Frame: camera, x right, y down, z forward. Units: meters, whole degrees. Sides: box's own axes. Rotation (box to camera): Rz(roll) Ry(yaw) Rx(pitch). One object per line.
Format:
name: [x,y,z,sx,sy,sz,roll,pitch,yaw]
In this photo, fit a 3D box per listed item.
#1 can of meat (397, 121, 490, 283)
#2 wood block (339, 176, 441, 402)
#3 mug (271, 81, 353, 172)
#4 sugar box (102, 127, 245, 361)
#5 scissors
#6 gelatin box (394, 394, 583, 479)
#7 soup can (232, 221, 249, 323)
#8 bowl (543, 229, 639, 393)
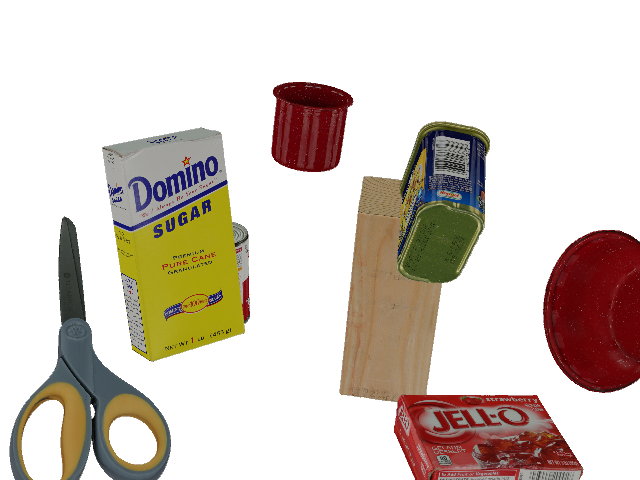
can of meat: [0.094,-0.027,0.833,0.057,0.084,0.102,11,-38,-3]
wood block: [0.075,0.051,1.072,0.090,0.206,0.090,7,26,4]
mug: [-0.008,-0.134,1.245,0.093,0.081,0.117,17,27,18]
sugar box: [-0.119,0.002,0.882,0.093,0.176,0.048,-16,21,-30]
scissors: [-0.128,0.067,0.633,0.096,0.201,0.016,14,-45,-9]
gelatin box: [0.093,0.118,0.607,0.089,0.030,0.073,3,24,-12]
soup can: [-0.111,0.037,1.158,0.068,0.102,0.068,1,25,-1]
bowl: [0.295,0.070,1.031,0.161,0.162,0.055,0,0,-28]
